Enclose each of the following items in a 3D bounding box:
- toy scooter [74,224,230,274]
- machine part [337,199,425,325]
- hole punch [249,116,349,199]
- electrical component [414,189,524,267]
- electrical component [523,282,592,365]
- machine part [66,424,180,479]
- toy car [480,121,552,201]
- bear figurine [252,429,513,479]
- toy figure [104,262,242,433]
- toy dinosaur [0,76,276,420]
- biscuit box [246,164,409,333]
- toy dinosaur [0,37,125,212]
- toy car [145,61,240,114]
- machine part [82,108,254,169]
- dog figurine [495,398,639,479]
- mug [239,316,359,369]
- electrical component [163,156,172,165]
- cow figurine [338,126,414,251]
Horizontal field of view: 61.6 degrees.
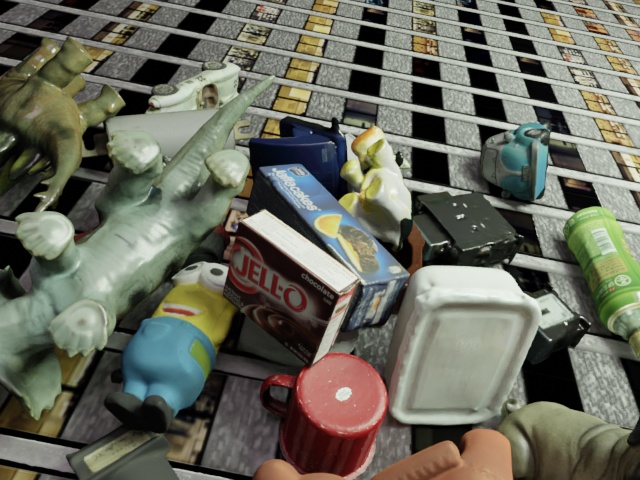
[{"bbox_3d":[-0.201,-0.016,0.625,0.184,0.075,0.135,-7,46,-13],"label":"toy scooter"},{"bbox_3d":[0.040,0.024,0.647,0.179,0.056,0.179,5,43,-5],"label":"machine part"},{"bbox_3d":[-0.027,-0.091,0.706,0.116,0.142,0.092,20,39,30],"label":"hole punch"},{"bbox_3d":[0.181,-0.010,0.713,0.134,0.058,0.115,-12,45,-24],"label":"electrical component"},{"bbox_3d":[0.240,0.099,0.613,0.119,0.047,0.075,-17,49,-27],"label":"electrical component"},{"bbox_3d":[-0.139,0.203,0.430,0.139,0.039,0.084,36,39,27],"label":"machine part"},{"bbox_3d":[0.305,-0.132,0.841,0.103,0.109,0.162,6,30,21],"label":"toy car"},{"bbox_3d":[0.053,0.219,0.417,0.196,0.132,0.120,-11,77,18],"label":"bear figurine"},{"bbox_3d":[-0.130,0.095,0.505,0.082,0.089,0.180,24,42,-5],"label":"toy figure"},{"bbox_3d":[-0.181,0.006,0.495,0.131,0.192,0.405,48,56,-5],"label":"toy dinosaur"},{"bbox_3d":[-0.001,-0.002,0.540,0.059,0.062,0.203,-9,42,-36],"label":"biscuit box"},{"bbox_3d":[-0.344,-0.144,0.655,0.198,0.105,0.472,-47,39,-13],"label":"toy dinosaur"},{"bbox_3d":[-0.197,-0.222,0.847,0.056,0.073,0.202,26,44,16],"label":"toy car"},{"bbox_3d":[-0.210,-0.141,0.755,0.243,0.079,0.079,-12,47,-24],"label":"machine part"},{"bbox_3d":[0.226,0.167,0.433,0.121,0.190,0.172,-18,48,-29],"label":"dog figurine"},{"bbox_3d":[-0.011,0.083,0.548,0.107,0.080,0.109,26,68,8],"label":"mug"},{"bbox_3d":[-0.177,-0.070,0.709,0.078,0.045,0.102,-20,51,-28],"label":"electrical component"},{"bbox_3d":[0.077,-0.067,0.651,0.098,0.068,0.167,43,34,-28],"label":"cow figurine"}]
